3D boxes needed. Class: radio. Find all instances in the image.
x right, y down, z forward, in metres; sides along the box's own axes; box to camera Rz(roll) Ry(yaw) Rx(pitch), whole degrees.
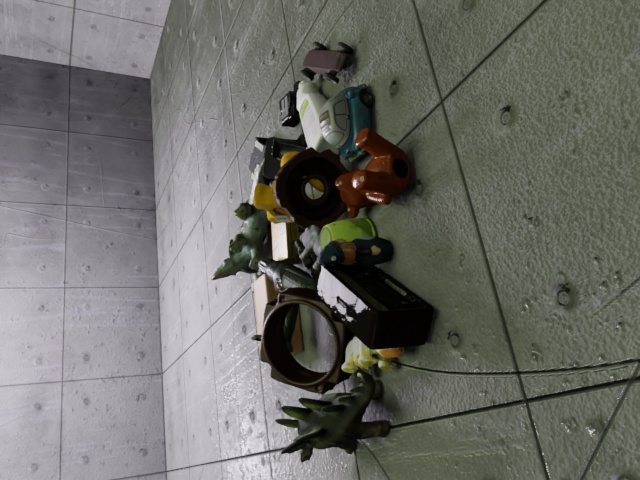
[{"bbox_3d":[0.094,0.111,0.979,0.230,0.131,0.073,40,123,57],"label":"radio"}]

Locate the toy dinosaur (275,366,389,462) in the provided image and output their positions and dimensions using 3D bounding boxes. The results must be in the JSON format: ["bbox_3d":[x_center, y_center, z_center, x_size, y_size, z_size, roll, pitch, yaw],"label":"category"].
[{"bbox_3d":[0.029,0.339,1.020,0.471,0.198,0.105,-61,40,44],"label":"toy dinosaur"}]

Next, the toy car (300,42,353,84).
[{"bbox_3d":[0.017,-0.414,1.259,0.089,0.053,0.202,-63,32,5],"label":"toy car"}]

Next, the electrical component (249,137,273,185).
[{"bbox_3d":[-0.165,-0.228,1.595,0.115,0.058,0.134,-131,49,-56],"label":"electrical component"}]

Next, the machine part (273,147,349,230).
[{"bbox_3d":[-0.013,-0.110,1.158,0.056,0.179,0.179,-158,72,-73],"label":"machine part"}]

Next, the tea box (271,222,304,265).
[{"bbox_3d":[-0.079,-0.025,1.400,0.098,0.068,0.169,-29,61,60],"label":"tea box"}]

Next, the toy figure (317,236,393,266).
[{"bbox_3d":[0.064,0.023,1.021,0.064,0.154,0.058,-57,43,48],"label":"toy figure"}]

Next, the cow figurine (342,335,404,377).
[{"bbox_3d":[0.107,0.198,1.019,0.167,0.068,0.098,-43,30,52],"label":"cow figurine"}]

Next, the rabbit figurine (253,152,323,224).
[{"bbox_3d":[-0.063,-0.137,1.246,0.162,0.121,0.173,-9,55,32],"label":"rabbit figurine"}]

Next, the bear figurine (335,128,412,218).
[{"bbox_3d":[0.080,-0.120,1.036,0.196,0.132,0.120,-14,66,56],"label":"bear figurine"}]

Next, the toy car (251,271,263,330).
[{"bbox_3d":[-0.144,0.179,1.504,0.056,0.073,0.202,131,134,-56],"label":"toy car"}]

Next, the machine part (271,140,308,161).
[{"bbox_3d":[-0.058,-0.205,1.329,0.139,0.039,0.084,23,113,17],"label":"machine part"}]

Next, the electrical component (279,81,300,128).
[{"bbox_3d":[-0.074,-0.368,1.440,0.075,0.048,0.119,-14,77,61],"label":"electrical component"}]

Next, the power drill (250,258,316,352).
[{"bbox_3d":[-0.095,0.159,1.314,0.232,0.086,0.207,13,75,39],"label":"power drill"}]

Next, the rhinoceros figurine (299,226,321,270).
[{"bbox_3d":[-0.003,-0.004,1.242,0.190,0.073,0.112,46,130,54],"label":"rhinoceros figurine"}]

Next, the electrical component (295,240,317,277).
[{"bbox_3d":[-0.033,0.046,1.310,0.094,0.021,0.063,64,-178,17],"label":"electrical component"}]

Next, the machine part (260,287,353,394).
[{"bbox_3d":[-0.025,0.212,1.150,0.202,0.087,0.200,11,99,27],"label":"machine part"}]

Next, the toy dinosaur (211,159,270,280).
[{"bbox_3d":[-0.197,-0.047,1.583,0.192,0.131,0.404,-123,53,-77],"label":"toy dinosaur"}]

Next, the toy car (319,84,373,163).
[{"bbox_3d":[0.049,-0.248,1.131,0.109,0.103,0.161,-24,65,61],"label":"toy car"}]

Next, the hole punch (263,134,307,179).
[{"bbox_3d":[-0.075,-0.207,1.402,0.116,0.092,0.142,14,99,24],"label":"hole punch"}]
